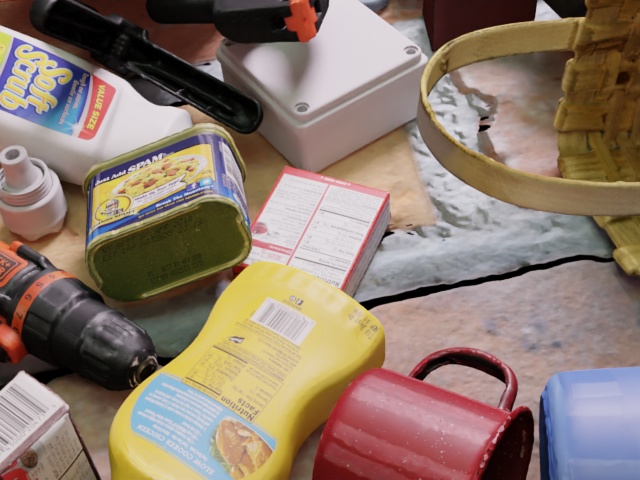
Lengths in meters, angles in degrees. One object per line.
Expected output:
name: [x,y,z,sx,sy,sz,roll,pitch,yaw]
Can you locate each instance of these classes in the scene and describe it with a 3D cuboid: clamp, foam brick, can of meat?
clamp: [-0.146,-0.139,0.739,0.210,0.164,0.036,36,99,53]
foam brick: [0.118,-0.180,0.795,0.078,0.051,0.053,-6,47,1]
clamp: [-0.036,-0.171,0.735,0.120,0.039,0.172,-36,36,-19]
can of meat: [-0.093,-0.016,0.649,0.102,0.057,0.084,-21,35,4]

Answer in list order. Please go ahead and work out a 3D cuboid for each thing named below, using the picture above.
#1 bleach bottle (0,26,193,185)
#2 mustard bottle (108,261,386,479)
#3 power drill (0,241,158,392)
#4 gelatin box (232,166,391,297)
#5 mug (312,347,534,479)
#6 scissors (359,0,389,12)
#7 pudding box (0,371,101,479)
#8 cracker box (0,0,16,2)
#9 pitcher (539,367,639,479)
bleach bottle: [-0.178,-0.090,0.744,0.251,0.068,0.102,18,53,18]
mustard bottle: [-0.053,0.099,0.562,0.096,0.058,0.191,27,56,23]
power drill: [-0.209,0.081,0.599,0.185,0.057,0.187,24,53,29]
gelatin box: [-0.004,0.001,0.663,0.073,0.030,0.089,15,53,17]
mug: [0.055,0.103,0.524,0.082,0.093,0.117,17,63,27]
scissors: [-0.007,-0.231,0.879,0.096,0.016,0.202,-12,48,-7]
pudding box: [-0.163,0.134,0.523,0.039,0.090,0.113,30,57,26]
cracker box: [-0.154,-0.248,0.827,0.214,0.072,0.164,4,36,31]
pitcher: [0.224,0.100,0.479,0.243,0.145,0.149,-2,47,9]
